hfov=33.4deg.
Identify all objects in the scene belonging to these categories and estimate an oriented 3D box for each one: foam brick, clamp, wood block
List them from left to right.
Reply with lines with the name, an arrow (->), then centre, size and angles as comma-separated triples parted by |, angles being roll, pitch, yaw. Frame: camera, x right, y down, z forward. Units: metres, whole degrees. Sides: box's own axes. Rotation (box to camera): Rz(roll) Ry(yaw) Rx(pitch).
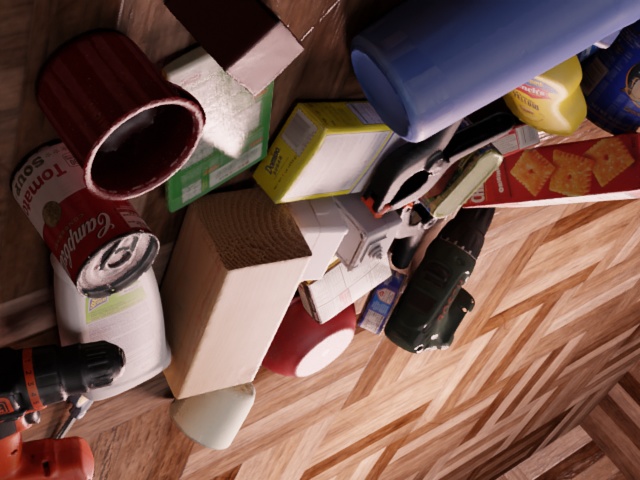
wood block -> -0.093, 0.053, 1.029 | 0.090, 0.090, 0.206 | -11, 145, -31
foam brick -> -0.059, -0.149, 0.746 | 0.051, 0.078, 0.053 | -44, 156, 6
clamp -> 0.119, -0.028, 1.281 | 0.165, 0.036, 0.209 | -47, 159, 16
clamp -> 0.118, -0.086, 1.059 | 0.172, 0.039, 0.120 | -44, 144, 22

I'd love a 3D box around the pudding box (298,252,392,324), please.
pudding box -> 0.027, 0.035, 1.241 | 0.113, 0.039, 0.090 | -36, 145, -14

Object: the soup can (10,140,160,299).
soup can -> -0.173, -0.017, 0.782 | 0.068, 0.102, 0.068 | -32, 156, -17

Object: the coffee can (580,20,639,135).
coffee can -> 0.370, -0.205, 1.252 | 0.102, 0.103, 0.140 | -10, 143, -49

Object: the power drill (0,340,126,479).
power drill -> -0.255, 0.162, 0.955 | 0.184, 0.057, 0.188 | -9, 139, -7

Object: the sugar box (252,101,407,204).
sugar box -> 0.024, -0.088, 1.024 | 0.175, 0.048, 0.093 | -13, 146, -52

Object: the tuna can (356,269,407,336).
tuna can -> 0.078, 0.077, 1.364 | 0.086, 0.034, 0.086 | 28, 87, -88

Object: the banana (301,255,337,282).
banana -> -0.014, 0.014, 1.156 | 0.197, 0.037, 0.070 | -25, 153, -30

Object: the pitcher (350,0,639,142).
pitcher -> 0.147, -0.198, 0.926 | 0.242, 0.149, 0.145 | -33, 171, -8

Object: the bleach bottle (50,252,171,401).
bleach bottle -> -0.181, 0.045, 0.934 | 0.102, 0.068, 0.251 | -27, 151, -26

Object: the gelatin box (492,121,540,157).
gelatin box -> 0.190, -0.111, 1.196 | 0.089, 0.030, 0.073 | -21, -165, -36

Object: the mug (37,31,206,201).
mug -> -0.132, -0.090, 0.738 | 0.117, 0.081, 0.093 | -16, 147, -42

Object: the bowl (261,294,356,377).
bowl -> -0.010, 0.122, 1.335 | 0.162, 0.055, 0.162 | -32, 156, -16

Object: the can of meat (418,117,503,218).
can of meat -> 0.132, -0.085, 1.137 | 0.102, 0.084, 0.057 | -49, 155, 20

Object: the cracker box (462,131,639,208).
cracker box -> 0.295, -0.079, 1.258 | 0.214, 0.072, 0.163 | -4, 179, 32

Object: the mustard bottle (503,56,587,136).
mustard bottle -> 0.222, -0.176, 1.092 | 0.058, 0.096, 0.191 | -51, 157, -4

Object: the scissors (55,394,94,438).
scissors -> -0.254, 0.175, 1.095 | 0.202, 0.016, 0.096 | -49, 173, 21
